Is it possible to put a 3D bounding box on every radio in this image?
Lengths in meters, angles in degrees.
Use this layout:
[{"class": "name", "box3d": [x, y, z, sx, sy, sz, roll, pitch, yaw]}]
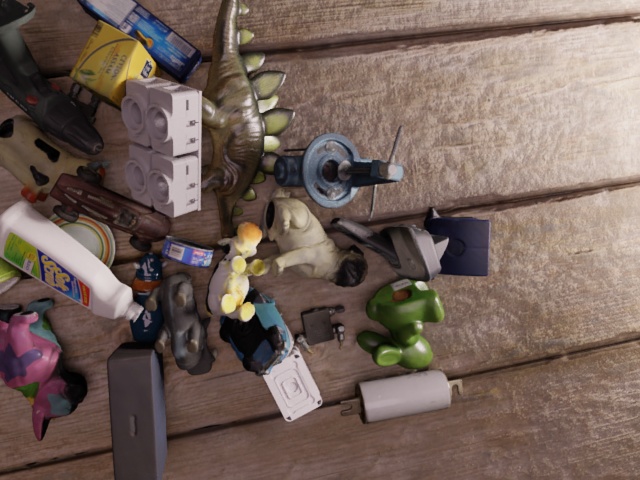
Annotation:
[{"class": "radio", "box3d": [-0.305, 0.290, 0.910, 0.073, 0.131, 0.229, -1, 95, -9]}]

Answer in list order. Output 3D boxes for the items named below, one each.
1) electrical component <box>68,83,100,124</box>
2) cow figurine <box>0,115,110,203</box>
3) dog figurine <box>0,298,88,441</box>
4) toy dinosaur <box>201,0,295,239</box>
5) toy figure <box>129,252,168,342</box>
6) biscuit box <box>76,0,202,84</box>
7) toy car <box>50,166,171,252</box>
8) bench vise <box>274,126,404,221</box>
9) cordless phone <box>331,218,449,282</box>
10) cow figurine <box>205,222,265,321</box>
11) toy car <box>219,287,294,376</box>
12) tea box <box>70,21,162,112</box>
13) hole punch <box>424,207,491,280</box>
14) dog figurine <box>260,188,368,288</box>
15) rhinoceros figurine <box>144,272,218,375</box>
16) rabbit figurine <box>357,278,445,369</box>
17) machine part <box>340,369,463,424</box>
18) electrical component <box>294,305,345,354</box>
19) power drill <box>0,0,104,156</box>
[{"class": "electrical component", "box3d": [-0.411, -0.213, 0.904, 0.063, 0.021, 0.094, 25, 87, -11]}, {"class": "cow figurine", "box3d": [-0.438, -0.122, 0.880, 0.127, 0.085, 0.195, -45, 100, 2]}, {"class": "dog figurine", "box3d": [-0.494, 0.217, 0.886, 0.192, 0.108, 0.219, -8, 99, -10]}, {"class": "toy dinosaur", "box3d": [-0.149, -0.209, 0.896, 0.198, 0.105, 0.470, -10, 113, -24]}, {"class": "toy figure", "box3d": [-0.300, 0.098, 0.932, 0.058, 0.064, 0.154, 2, 90, 34]}, {"class": "biscuit box", "box3d": [-0.295, -0.346, 0.893, 0.202, 0.063, 0.059, 37, 87, -11]}, {"class": "toy car", "box3d": [-0.332, -0.046, 0.875, 0.202, 0.053, 0.089, 30, 99, -46]}, {"class": "bench vise", "box3d": [0.054, -0.109, 0.876, 0.223, 0.241, 0.128, 10, 88, -35]}, {"class": "cordless phone", "box3d": [0.117, -0.001, 0.949, 0.184, 0.147, 0.088, 26, 84, -16]}, {"class": "cow figurine", "box3d": [-0.149, 0.052, 0.929, 0.068, 0.098, 0.167, 24, 71, -38]}, {"class": "toy car", "box3d": [-0.097, 0.165, 0.944, 0.109, 0.162, 0.102, -52, 138, 7]}, {"class": "tea box", "box3d": [-0.313, -0.259, 0.842, 0.068, 0.169, 0.098, 28, 91, -5]}, {"class": "hole punch", "box3d": [0.259, 0.011, 1.010, 0.116, 0.092, 0.142, -1, 98, -6]}, {"class": "dog figurine", "box3d": [-0.004, -0.001, 0.967, 0.190, 0.121, 0.172, 3, 97, -24]}, {"class": "rhinoceros figurine", "box3d": [-0.234, 0.150, 0.923, 0.073, 0.112, 0.190, -11, 108, 5]}, {"class": "rabbit figurine", "box3d": [0.157, 0.175, 0.992, 0.159, 0.121, 0.170, -22, 113, -14]}, {"class": "machine part", "box3d": [0.156, 0.295, 1.019, 0.243, 0.079, 0.079, -8, 96, -8]}, {"class": "electrical component", "box3d": [0.001, 0.167, 0.997, 0.102, 0.045, 0.078, -7, 98, -9]}, {"class": "power drill", "box3d": [-0.422, -0.248, 0.794, 0.232, 0.207, 0.086, 35, 67, 20]}]
